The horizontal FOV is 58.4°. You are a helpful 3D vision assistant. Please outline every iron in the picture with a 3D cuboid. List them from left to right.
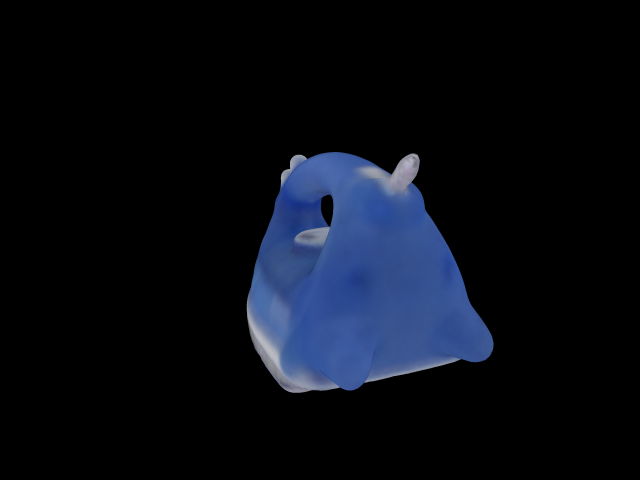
[{"bbox_3d":[0.004,0.001,0.400,0.119,0.141,0.257,-6,15,-23],"label":"iron"}]
